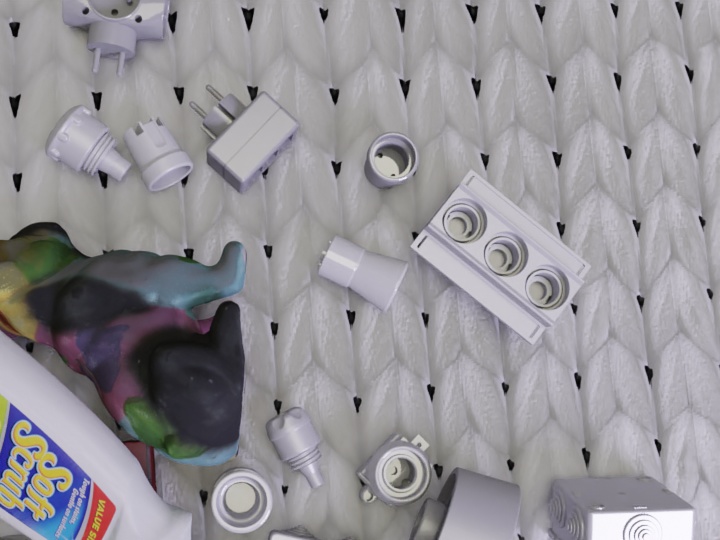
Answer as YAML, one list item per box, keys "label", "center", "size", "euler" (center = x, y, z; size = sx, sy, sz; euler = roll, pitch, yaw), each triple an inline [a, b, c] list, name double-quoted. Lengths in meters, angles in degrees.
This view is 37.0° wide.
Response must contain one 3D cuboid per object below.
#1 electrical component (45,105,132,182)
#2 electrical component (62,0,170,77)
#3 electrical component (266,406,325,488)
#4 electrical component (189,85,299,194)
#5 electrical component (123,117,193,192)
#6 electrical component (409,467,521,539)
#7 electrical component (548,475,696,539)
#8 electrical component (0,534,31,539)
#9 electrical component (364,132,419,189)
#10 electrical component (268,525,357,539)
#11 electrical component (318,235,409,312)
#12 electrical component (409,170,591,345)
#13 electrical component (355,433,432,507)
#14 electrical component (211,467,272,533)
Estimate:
- label: "electrical component"
  center: [-0.206, -0.093, 0.826]
  size: [0.062, 0.048, 0.048]
  euler: [36, 80, -9]
- label: "electrical component"
  center: [-0.192, -0.190, 0.839]
  size: [0.077, 0.044, 0.079]
  euler: [7, 82, -7]
- label: "electrical component"
  center: [-0.046, 0.138, 0.824]
  size: [0.035, 0.035, 0.061]
  euler: [-27, 89, -10]
- label: "electrical component"
  center: [-0.098, -0.112, 0.841]
  size: [0.077, 0.047, 0.065]
  euler: [42, 80, -1]
- label: "electrical component"
  center: [-0.158, -0.090, 0.835]
  size: [0.040, 0.040, 0.046]
  euler: [-30, 83, -10]
- label: "electrical component"
  center: [0.071, 0.199, 0.799]
  size: [0.060, 0.108, 0.108]
  euler: [22, 81, 2]
- label: "electrical component"
  center: [0.199, 0.192, 0.820]
  size: [0.100, 0.100, 0.048]
  euler: [0, 96, -8]
- label: "electrical component"
  center: [-0.242, 0.224, 0.776]
  size: [0.078, 0.058, 0.057]
  euler: [3, 86, -7]
- label: "electrical component"
  center: [0.023, -0.085, 0.855]
  size: [0.040, 0.046, 0.040]
  euler: [1, 83, -8]
- label: "electrical component"
  center: [-0.035, 0.246, 0.805]
  size: [0.100, 0.048, 0.099]
  euler: [14, 82, -6]
- label: "electrical component"
  center: [0.000, 0.000, 0.845]
  size: [0.065, 0.044, 0.044]
  euler: [25, 80, 1]
- label: "electrical component"
  center: [0.108, -0.009, 0.849]
  size: [0.121, 0.063, 0.078]
  euler: [39, 80, -2]
- label: "electrical component"
  center: [0.028, 0.154, 0.822]
  size: [0.048, 0.055, 0.066]
  euler: [45, 80, -1]
- label: "electrical component"
  center: [-0.089, 0.171, 0.803]
  size: [0.045, 0.055, 0.045]
  euler: [1, 83, -8]
